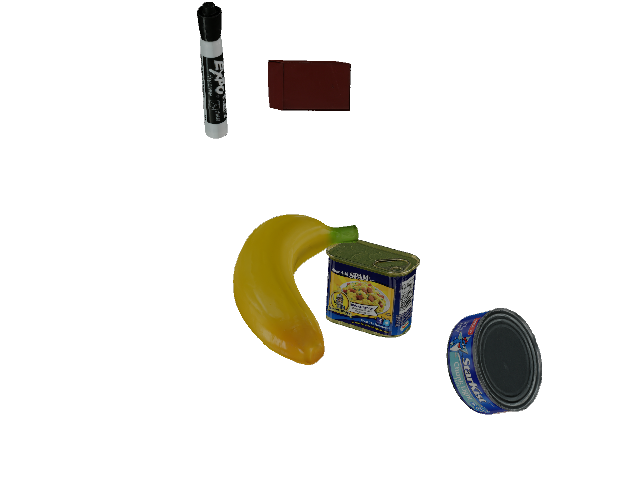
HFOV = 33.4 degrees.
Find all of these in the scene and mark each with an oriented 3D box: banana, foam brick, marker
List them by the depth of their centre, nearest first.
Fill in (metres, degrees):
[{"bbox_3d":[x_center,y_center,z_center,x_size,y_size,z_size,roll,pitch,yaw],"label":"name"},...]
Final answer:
[{"bbox_3d":[-0.020,0.020,0.660,0.070,0.037,0.197,-2,22,9],"label":"banana"},{"bbox_3d":[-0.085,-0.133,0.841,0.020,0.121,0.020,1,44,-1],"label":"marker"},{"bbox_3d":[-0.012,-0.165,1.134,0.078,0.051,0.053,-2,12,-19],"label":"foam brick"}]

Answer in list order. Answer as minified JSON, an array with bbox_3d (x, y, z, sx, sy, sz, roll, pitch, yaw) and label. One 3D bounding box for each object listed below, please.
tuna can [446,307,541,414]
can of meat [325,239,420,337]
[{"bbox_3d":[0.144,0.101,0.887,0.085,0.086,0.034,0,-13,-42],"label":"tuna can"},{"bbox_3d":[0.055,0.053,1.182,0.102,0.084,0.057,15,26,27],"label":"can of meat"}]
